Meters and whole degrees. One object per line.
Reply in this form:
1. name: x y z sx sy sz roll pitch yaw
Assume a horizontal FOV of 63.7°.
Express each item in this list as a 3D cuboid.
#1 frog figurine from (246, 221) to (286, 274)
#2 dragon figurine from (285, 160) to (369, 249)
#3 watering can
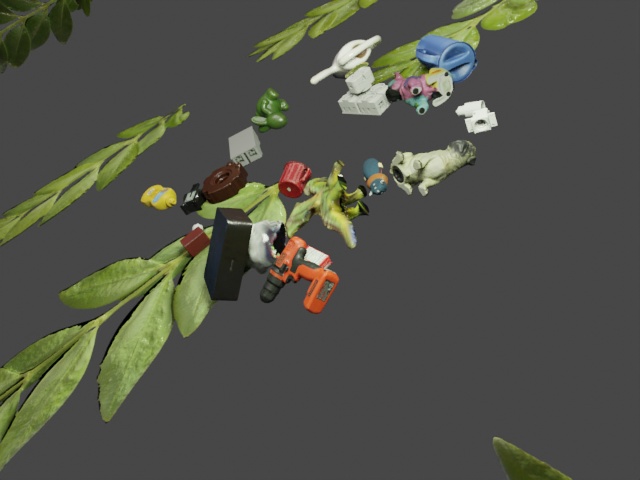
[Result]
1. frog figurine: -0.174 0.023 1.384 0.159 0.136 0.124 -9 17 25
2. dragon figurine: 0.004 -0.072 1.432 0.240 0.121 0.420 -33 29 27
3. watering can: 0.090 -0.698 2.039 0.349 0.103 0.224 -35 7 -7
